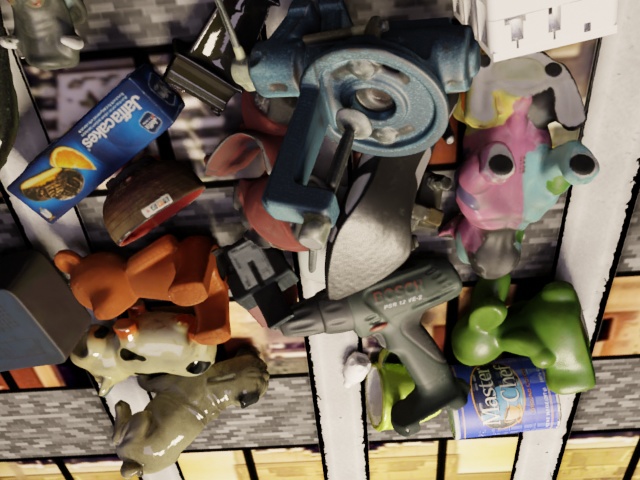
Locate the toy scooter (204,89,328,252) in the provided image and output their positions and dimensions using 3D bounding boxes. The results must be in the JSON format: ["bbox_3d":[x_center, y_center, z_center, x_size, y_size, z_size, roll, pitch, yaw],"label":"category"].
[{"bbox_3d":[-0.064,-0.065,0.560,0.135,0.075,0.184,-22,81,35],"label":"toy scooter"}]

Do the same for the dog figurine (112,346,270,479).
[{"bbox_3d":[-0.171,0.238,0.740,0.191,0.172,0.121,-15,134,19],"label":"dog figurine"}]

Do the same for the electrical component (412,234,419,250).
[{"bbox_3d":[0.083,0.008,0.628,0.063,0.094,0.021,-15,87,11],"label":"electrical component"}]

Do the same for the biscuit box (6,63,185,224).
[{"bbox_3d":[-0.237,-0.100,0.568,0.203,0.059,0.062,-32,118,20],"label":"biscuit box"}]

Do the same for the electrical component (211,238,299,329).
[{"bbox_3d":[-0.064,0.045,0.608,0.075,0.119,0.047,-34,159,-2],"label":"electrical component"}]

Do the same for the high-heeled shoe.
[{"bbox_3d":[0.058,-0.064,0.543,0.086,0.145,0.248,20,124,-23],"label":"high-heeled shoe"}]

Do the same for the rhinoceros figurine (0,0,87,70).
[{"bbox_3d":[-0.230,-0.240,0.442,0.073,0.112,0.190,2,116,-4],"label":"rhinoceros figurine"}]

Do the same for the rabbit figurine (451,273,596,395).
[{"bbox_3d":[0.245,0.119,0.688,0.170,0.121,0.159,-15,121,28],"label":"rabbit figurine"}]

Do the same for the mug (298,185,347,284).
[{"bbox_3d":[-0.001,-0.002,0.625,0.110,0.081,0.107,9,129,0],"label":"mug"}]

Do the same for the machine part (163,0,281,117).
[{"bbox_3d":[-0.094,-0.191,0.519,0.084,0.039,0.139,34,119,-16],"label":"machine part"}]

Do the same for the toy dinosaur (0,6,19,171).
[{"bbox_3d":[-0.360,-0.105,0.508,0.192,0.131,0.405,43,119,-15],"label":"toy dinosaur"}]

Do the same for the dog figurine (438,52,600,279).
[{"bbox_3d":[0.186,-0.066,0.572,0.109,0.191,0.219,-3,159,-2],"label":"dog figurine"}]

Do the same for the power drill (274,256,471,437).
[{"bbox_3d":[0.084,0.134,0.673,0.232,0.086,0.207,-26,94,-5],"label":"power drill"}]

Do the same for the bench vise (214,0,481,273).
[{"bbox_3d":[0.004,-0.103,0.430,0.224,0.240,0.128,11,154,14],"label":"bench vise"}]

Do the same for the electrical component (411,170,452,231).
[{"bbox_3d":[0.103,-0.039,0.591,0.045,0.102,0.078,7,102,-12],"label":"electrical component"}]

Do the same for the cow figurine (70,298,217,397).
[{"bbox_3d":[-0.238,0.148,0.728,0.195,0.085,0.127,1,118,-1],"label":"cow figurine"}]

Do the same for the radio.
[{"bbox_3d":[-0.416,0.100,0.679,0.230,0.073,0.131,-11,125,21],"label":"radio"}]

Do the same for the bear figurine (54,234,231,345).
[{"bbox_3d":[-0.213,0.059,0.639,0.196,0.132,0.120,-11,133,0],"label":"bear figurine"}]
